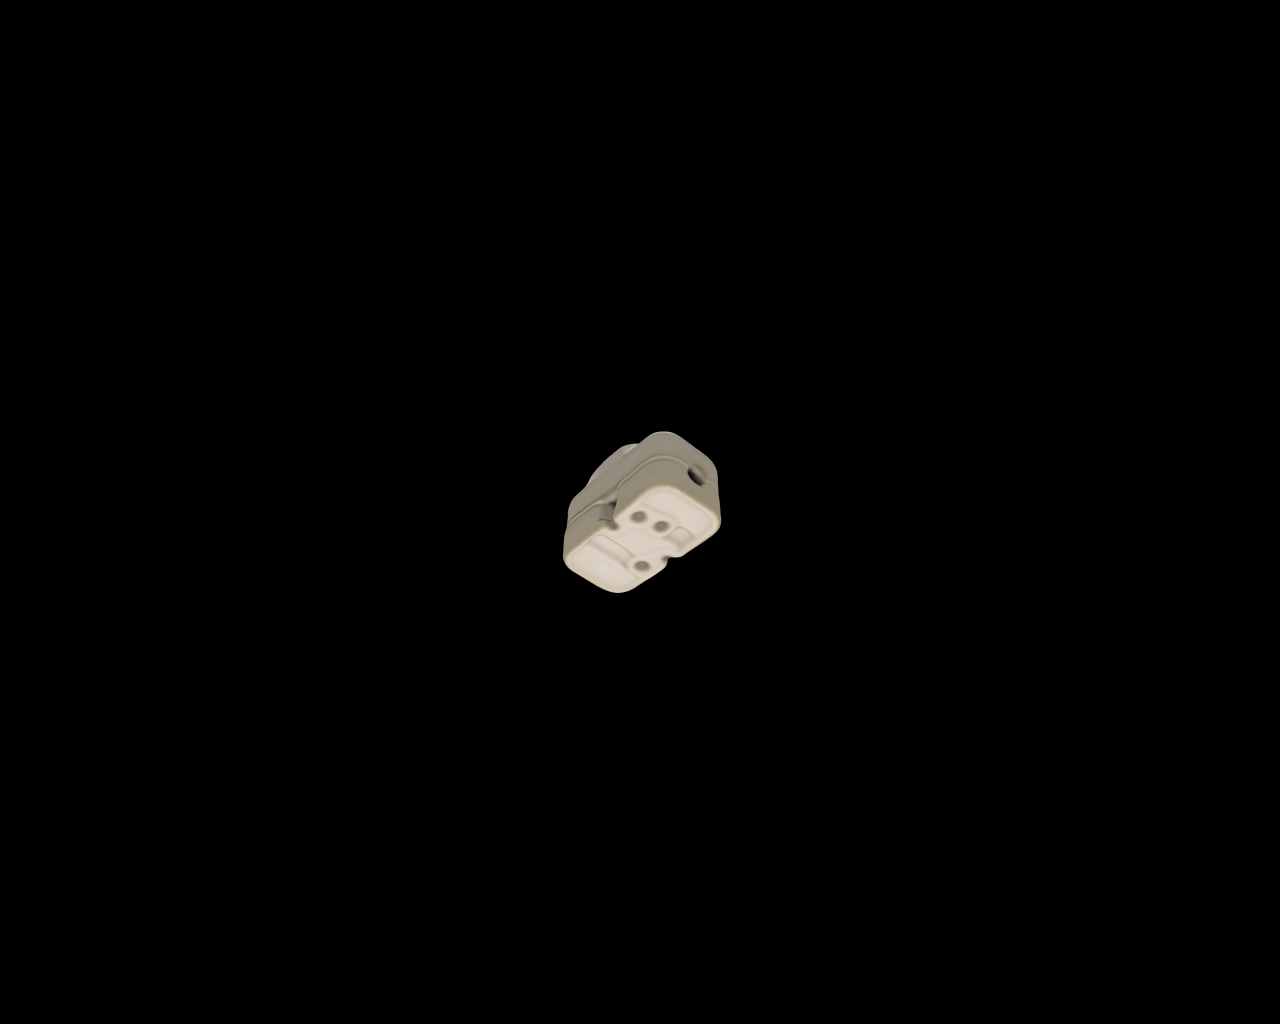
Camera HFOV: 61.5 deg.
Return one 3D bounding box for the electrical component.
[{"bbox_3d":[0.001,-0.003,0.650,0.053,0.059,0.095,33,-54,-29],"label":"electrical component"}]
